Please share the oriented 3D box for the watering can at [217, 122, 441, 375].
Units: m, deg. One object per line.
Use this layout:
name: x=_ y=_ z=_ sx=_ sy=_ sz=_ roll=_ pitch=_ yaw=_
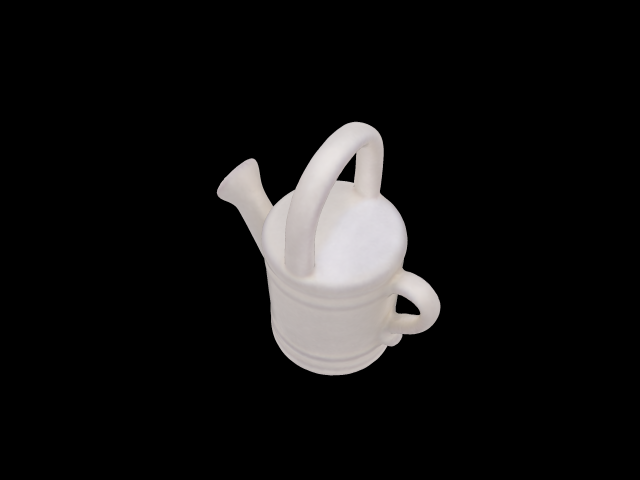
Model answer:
watering can: x=0.002 y=0.003 z=0.399 sx=0.172 sy=0.194 sz=0.101 roll=11 pitch=51 yaw=10
